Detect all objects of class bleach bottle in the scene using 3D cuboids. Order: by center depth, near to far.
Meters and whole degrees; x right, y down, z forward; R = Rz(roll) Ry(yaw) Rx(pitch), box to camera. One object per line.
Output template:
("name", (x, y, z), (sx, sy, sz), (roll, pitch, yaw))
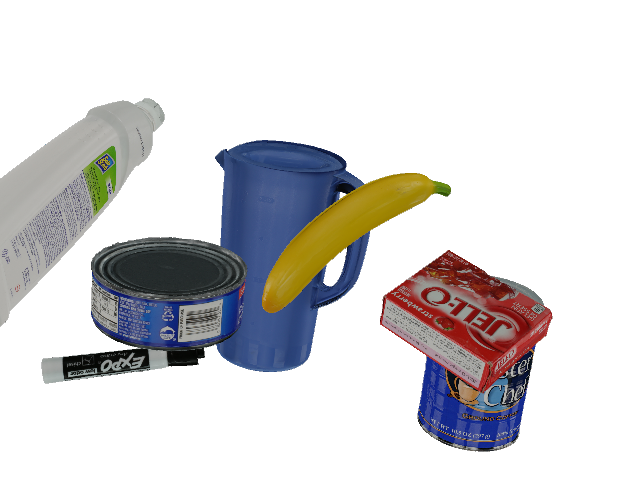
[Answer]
("bleach bottle", (-0.227, -0.041, 0.946), (0.068, 0.103, 0.250), (27, 53, 20))

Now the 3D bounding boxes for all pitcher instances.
("pitcher", (-0.041, 0.019, 1.172), (0.144, 0.243, 0.149), (0, 19, -22))

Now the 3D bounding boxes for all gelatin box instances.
("gelatin box", (0.096, 0.051, 0.709), (0.089, 0.030, 0.073), (32, 45, 29))

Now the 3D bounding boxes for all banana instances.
("banana", (0.023, -0.005, 0.922), (0.198, 0.037, 0.069), (-32, -47, 4))

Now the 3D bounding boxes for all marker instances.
("marker", (-0.148, 0.091, 0.807), (0.121, 0.020, 0.020), (-6, 1, -7))

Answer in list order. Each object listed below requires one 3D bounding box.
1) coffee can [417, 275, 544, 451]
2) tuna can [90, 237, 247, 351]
("coffee can", (0.153, 0.117, 1.034), (0.103, 0.140, 0.103), (5, 22, -2))
("tuna can", (-0.084, 0.029, 0.593), (0.086, 0.034, 0.086), (5, 20, -2))
